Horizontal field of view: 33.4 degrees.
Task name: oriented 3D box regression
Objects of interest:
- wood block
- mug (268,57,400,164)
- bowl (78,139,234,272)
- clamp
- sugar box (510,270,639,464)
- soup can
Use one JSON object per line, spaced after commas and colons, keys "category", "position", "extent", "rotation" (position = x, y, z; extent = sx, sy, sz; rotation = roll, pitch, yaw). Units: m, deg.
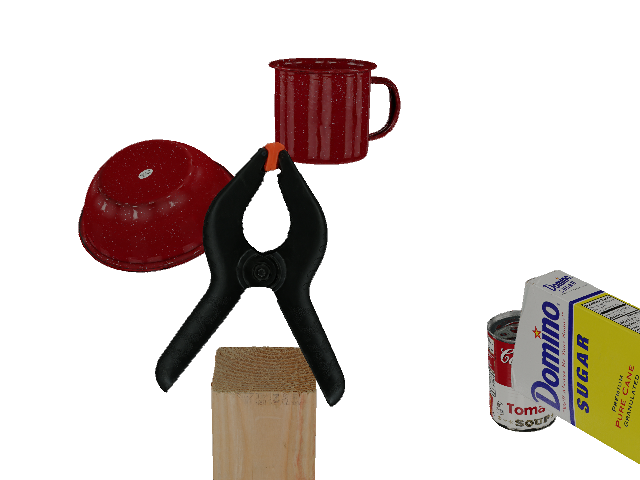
{"category": "wood block", "position": [-0.050, 0.206, 0.952], "extent": [0.090, 0.206, 0.091], "rotation": [0, 20, -2]}
{"category": "mug", "position": [0.013, -0.113, 0.926], "extent": [0.117, 0.081, 0.093], "rotation": [-4, 16, -17]}
{"category": "bowl", "position": [-0.161, -0.046, 1.019], "extent": [0.162, 0.162, 0.055], "rotation": [0, -43, 12]}
{"category": "clamp", "position": [-0.048, 0.024, 0.678], "extent": [0.120, 0.171, 0.039], "rotation": [-3, 2, -10]}
{"category": "sugar box", "position": [0.212, 0.096, 0.732], "extent": [0.048, 0.093, 0.176], "rotation": [-16, 30, -39]}
{"category": "soup can", "position": [0.200, 0.129, 1.058], "extent": [0.068, 0.102, 0.068], "rotation": [-5, 22, 2]}
